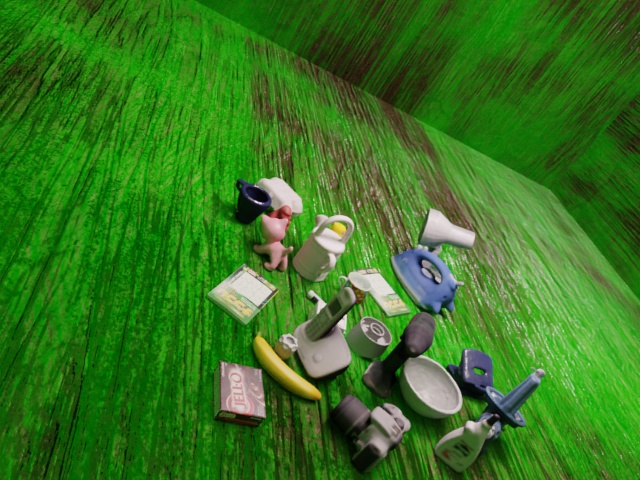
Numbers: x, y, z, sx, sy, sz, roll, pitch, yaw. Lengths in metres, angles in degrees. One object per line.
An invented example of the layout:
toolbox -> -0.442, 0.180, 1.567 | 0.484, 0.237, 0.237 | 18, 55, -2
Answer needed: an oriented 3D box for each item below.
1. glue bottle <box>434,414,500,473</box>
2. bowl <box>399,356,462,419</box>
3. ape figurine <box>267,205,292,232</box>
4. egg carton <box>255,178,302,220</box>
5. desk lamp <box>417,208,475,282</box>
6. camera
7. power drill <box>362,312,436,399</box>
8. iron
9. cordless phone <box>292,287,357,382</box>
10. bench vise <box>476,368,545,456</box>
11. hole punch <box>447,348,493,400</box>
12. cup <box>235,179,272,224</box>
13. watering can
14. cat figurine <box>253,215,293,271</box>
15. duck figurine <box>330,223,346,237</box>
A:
glue bottle -> 0.324, 0.425, 1.226 | 0.078, 0.173, 0.037 | 37, 29, 4
bowl -> 0.247, 0.358, 1.348 | 0.168, 0.074, 0.167 | 26, 30, -16
ape figurine -> -0.110, -0.057, 1.582 | 0.078, 0.092, 0.076 | 9, 37, -38
egg carton -> -0.124, -0.122, 1.689 | 0.150, 0.069, 0.107 | 46, 30, 19
desk lamp -> 0.383, 0.026, 1.846 | 0.203, 0.213, 0.118 | 32, 29, -5
camera -> 0.100, 0.367, 1.153 | 0.136, 0.100, 0.143 | 43, 30, 15
power drill -> 0.187, 0.258, 1.297 | 0.075, 0.208, 0.230 | 38, 29, 7
iron -> 0.325, 0.099, 1.750 | 0.119, 0.141, 0.257 | 1, 43, -45
cordless phone -> 0.029, 0.203, 1.239 | 0.094, 0.185, 0.147 | 10, 37, -38
bench vise -> 0.442, 0.402, 1.336 | 0.121, 0.219, 0.208 | 36, 29, 2
hole punch -> 0.408, 0.353, 1.508 | 0.109, 0.091, 0.101 | 21, 31, -23
cup -> -0.199, -0.099, 1.549 | 0.117, 0.095, 0.092 | 43, 30, 16
watering can -> 0.012, 0.005, 1.510 | 0.101, 0.194, 0.172 | 0, 43, -46
cat figurine -> -0.113, -0.001, 1.468 | 0.067, 0.117, 0.127 | -2, 45, -48
duck figurine -> 0.036, -0.015, 1.678 | 0.104, 0.086, 0.077 | 31, 29, -7
